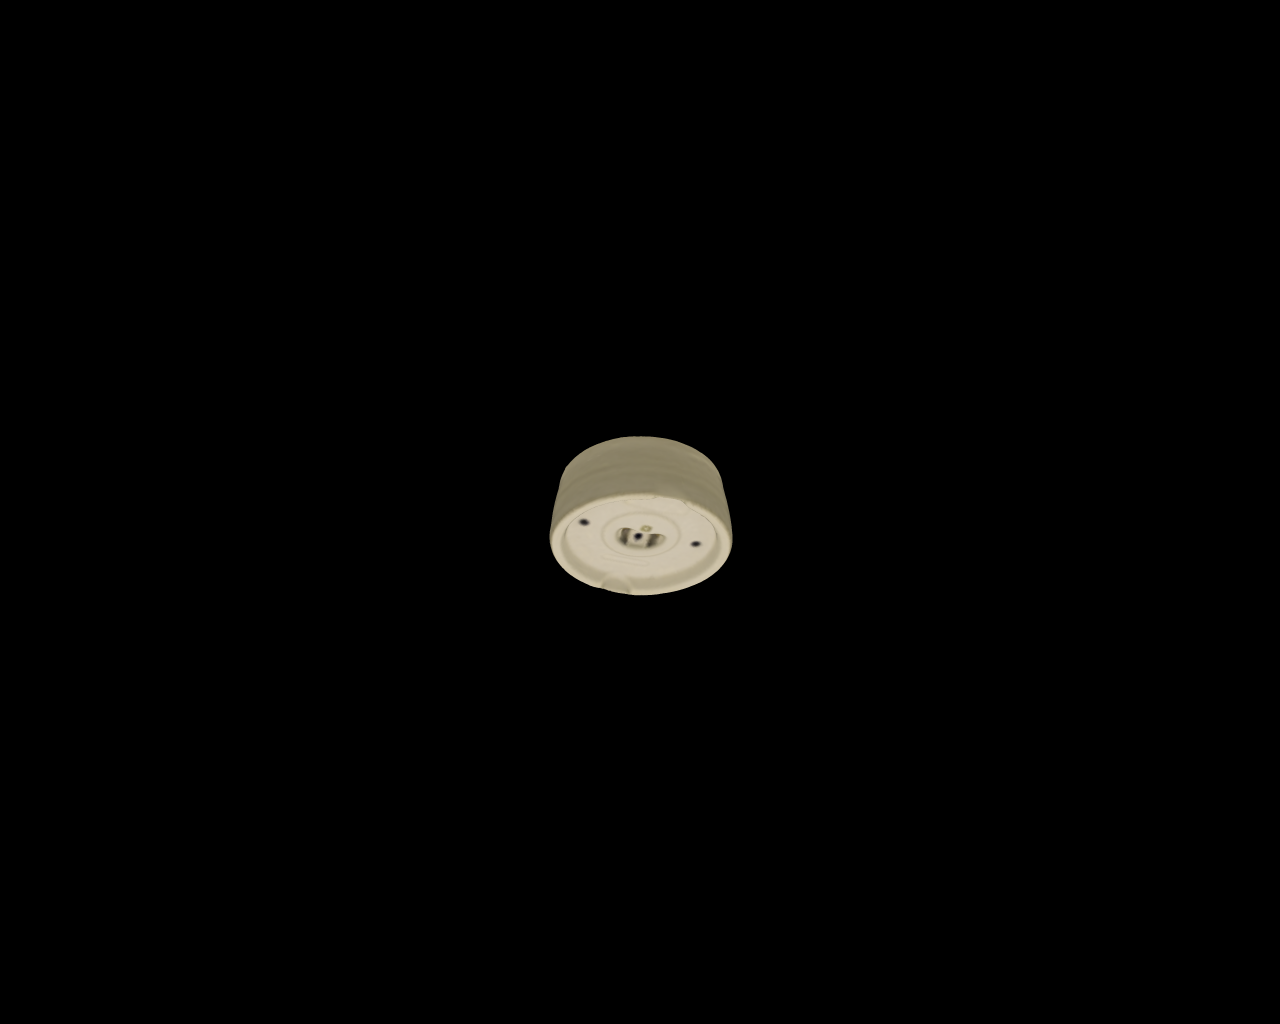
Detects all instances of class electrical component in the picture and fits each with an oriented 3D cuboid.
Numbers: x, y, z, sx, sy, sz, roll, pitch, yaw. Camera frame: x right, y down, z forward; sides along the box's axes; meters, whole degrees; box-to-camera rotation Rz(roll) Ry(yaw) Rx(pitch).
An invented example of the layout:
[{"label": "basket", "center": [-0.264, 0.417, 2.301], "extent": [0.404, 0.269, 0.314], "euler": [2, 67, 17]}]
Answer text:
[{"label": "electrical component", "center": [0.001, -0.003, 0.650], "extent": [0.108, 0.060, 0.108], "euler": [0, -36, 0]}]
